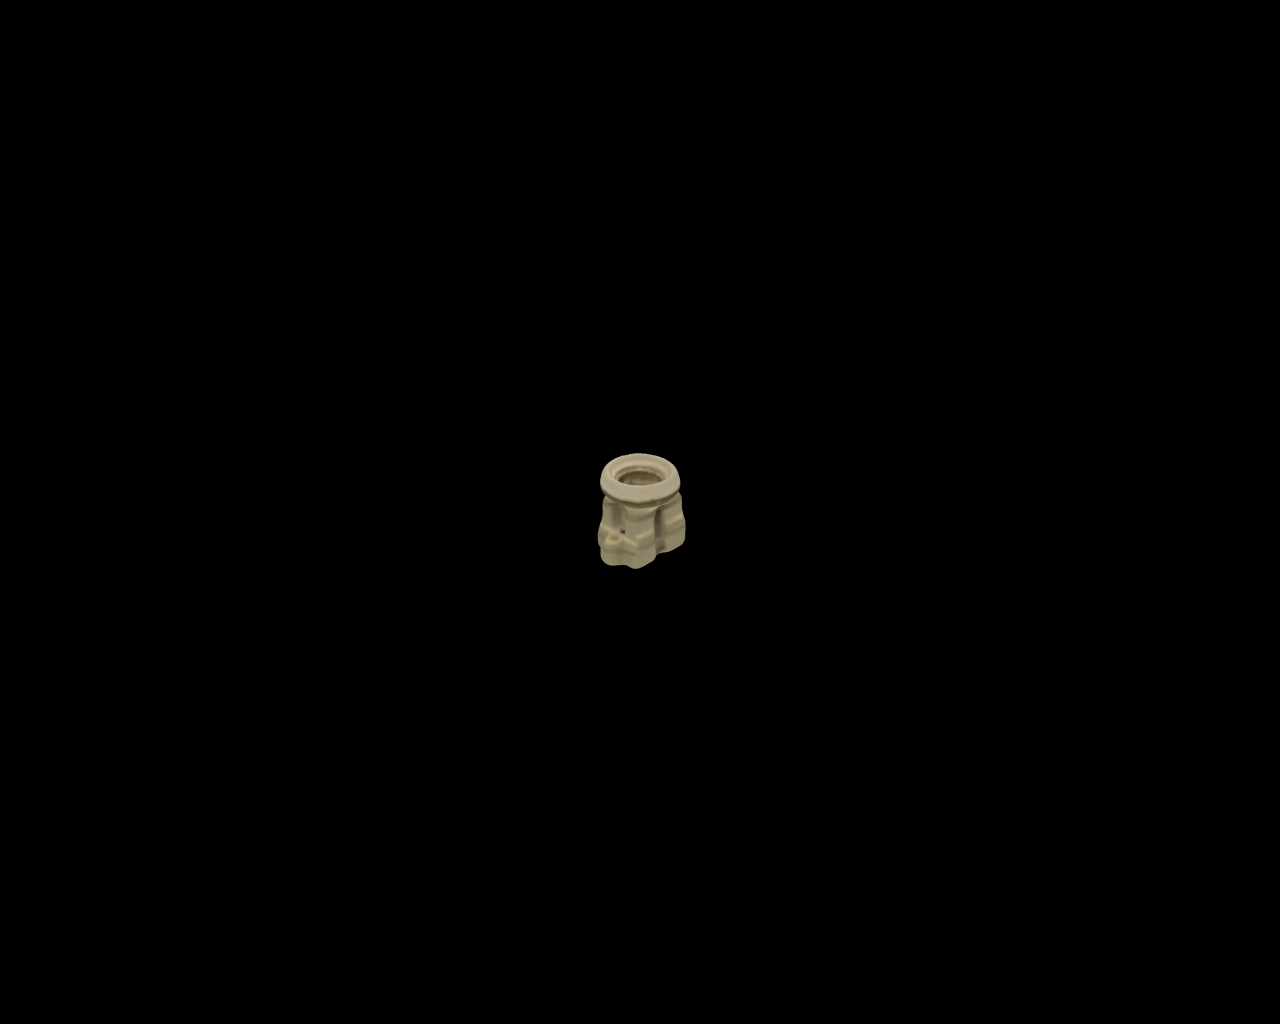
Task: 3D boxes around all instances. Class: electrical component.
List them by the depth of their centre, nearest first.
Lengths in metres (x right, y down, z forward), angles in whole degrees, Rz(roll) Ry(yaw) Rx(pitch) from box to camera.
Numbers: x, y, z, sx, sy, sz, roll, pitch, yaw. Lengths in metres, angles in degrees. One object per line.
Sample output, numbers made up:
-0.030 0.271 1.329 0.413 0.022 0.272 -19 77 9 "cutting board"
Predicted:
0.001 -0.003 0.650 0.066 0.055 0.048 -27 42 -36 "electrical component"
